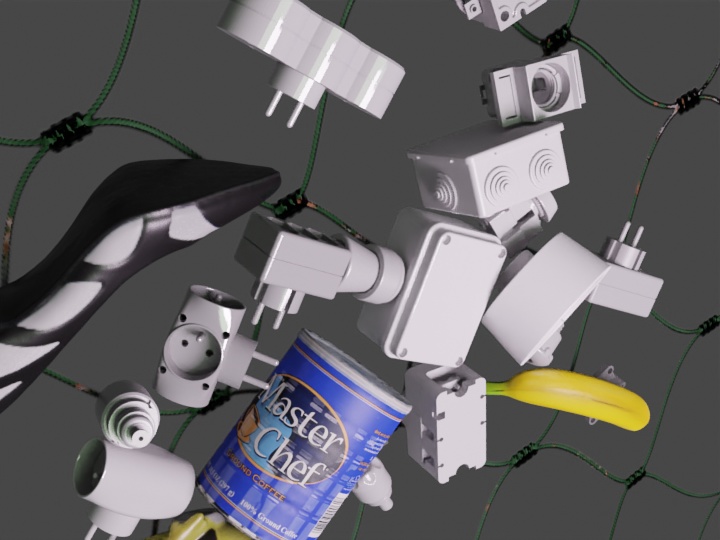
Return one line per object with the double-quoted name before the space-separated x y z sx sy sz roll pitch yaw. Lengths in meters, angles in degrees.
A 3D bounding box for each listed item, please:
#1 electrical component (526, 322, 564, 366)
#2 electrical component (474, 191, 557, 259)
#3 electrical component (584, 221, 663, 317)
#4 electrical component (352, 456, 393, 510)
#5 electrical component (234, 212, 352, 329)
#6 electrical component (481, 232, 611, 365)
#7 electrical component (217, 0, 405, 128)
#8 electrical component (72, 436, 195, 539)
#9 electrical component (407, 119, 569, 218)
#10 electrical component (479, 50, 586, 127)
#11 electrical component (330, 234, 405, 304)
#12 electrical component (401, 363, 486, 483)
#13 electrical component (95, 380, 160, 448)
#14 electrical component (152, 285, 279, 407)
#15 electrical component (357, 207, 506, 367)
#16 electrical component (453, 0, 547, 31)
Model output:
"electrical component" 0.158 0.050 0.945 0.062 0.048 0.048 -55 129 -13
"electrical component" 0.127 -0.048 0.878 0.055 0.048 0.066 -38 127 -4
"electrical component" 0.231 -0.007 0.964 0.083 0.047 0.075 14 103 -37
"electrical component" 0.011 0.184 0.915 0.035 0.035 0.061 -40 130 -12
"electrical component" -0.056 0.007 0.781 0.066 0.047 0.076 15 102 -37
"electrical component" 0.145 0.018 0.874 0.108 0.060 0.108 -45 168 -12
"electrical component" -0.038 -0.133 0.725 0.138 0.052 0.073 24 97 -38
"electrical component" -0.172 0.165 0.780 0.077 0.043 0.079 25 100 -39
"electrical component" 0.097 -0.077 0.812 0.100 0.100 0.048 -22 108 -24
"electrical component" 0.129 -0.139 0.824 0.081 0.064 0.042 -19 105 -26
"electrical component" 0.000 0.000 0.816 0.055 0.045 0.045 15 102 -38
"electrical component" 0.070 0.123 0.912 0.050 0.056 0.089 -17 119 -26
"electrical component" -0.158 0.104 0.743 0.040 0.078 0.040 -5 102 -21
"electrical component" -0.098 0.061 0.767 0.079 0.044 0.077 22 100 -3
"electrical component" 0.057 0.015 0.853 0.078 0.057 0.113 12 104 -36
"electrical component" 0.097 -0.205 0.779 0.066 0.055 0.048 -35 126 -15
